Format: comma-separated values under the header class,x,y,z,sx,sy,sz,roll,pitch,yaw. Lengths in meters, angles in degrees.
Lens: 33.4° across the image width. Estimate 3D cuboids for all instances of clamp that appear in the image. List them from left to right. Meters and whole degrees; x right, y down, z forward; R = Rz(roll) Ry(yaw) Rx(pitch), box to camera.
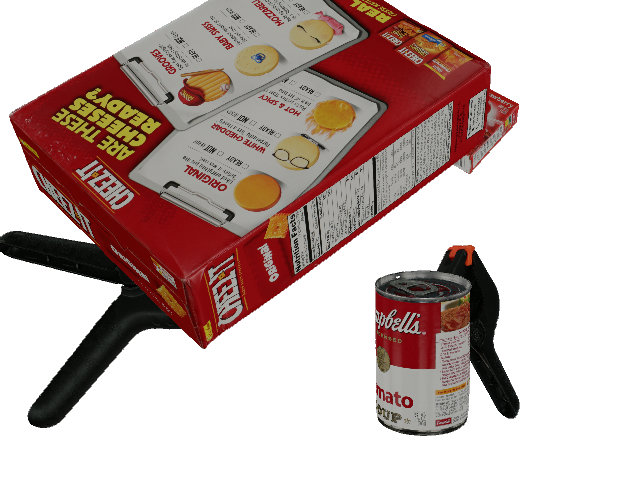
class,x,y,z,sx,sy,sz,roll,pitch,yaw
clamp,-0.142,0.025,0.794,0.210,0.165,0.036,-27,-29,-3
clamp,0.124,0.093,0.972,0.120,0.171,0.039,-12,3,-39

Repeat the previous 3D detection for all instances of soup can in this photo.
class,x,y,z,sx,sy,sz,roll,pitch,yaw
soup can,0.073,0.079,0.762,0.068,0.102,0.068,-1,14,0

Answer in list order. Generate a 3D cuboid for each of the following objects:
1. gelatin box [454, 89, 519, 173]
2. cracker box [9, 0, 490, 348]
class,x,y,z,sx,sy,sz,roll,pitch,yaw
gelatin box,0.119,-0.111,0.951,0.089,0.073,0.030,34,-24,25
cracker box,-0.036,-0.062,0.603,0.213,0.072,0.164,-36,56,-22
